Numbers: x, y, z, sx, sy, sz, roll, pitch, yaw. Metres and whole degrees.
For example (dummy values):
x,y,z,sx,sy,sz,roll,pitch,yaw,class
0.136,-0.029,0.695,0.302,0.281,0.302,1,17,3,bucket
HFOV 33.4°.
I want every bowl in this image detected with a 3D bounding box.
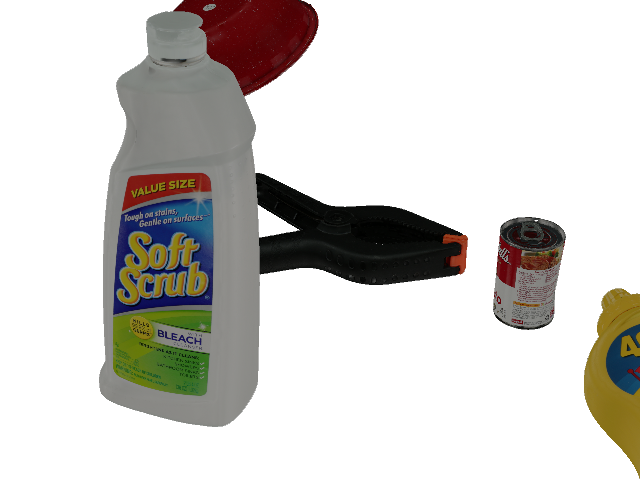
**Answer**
x,y,z,sx,sy,sz,roll,pitch,yaw,class
-0.086,-0.189,0.959,0.162,0.162,0.055,0,-44,34,bowl

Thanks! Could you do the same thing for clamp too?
x,y,z,sx,sy,sz,roll,pitch,yaw,class
0.009,-0.007,0.833,0.210,0.036,0.164,4,29,8,clamp

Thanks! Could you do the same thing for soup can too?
x,y,z,sx,sy,sz,roll,pitch,yaw,class
0.221,0.035,1.138,0.068,0.102,0.068,0,30,0,soup can

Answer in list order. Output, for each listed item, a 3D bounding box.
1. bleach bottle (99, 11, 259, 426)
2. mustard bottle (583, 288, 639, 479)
x,y,z,sx,sy,sz,roll,pitch,yaw,class
-0.086,-0.010,0.620,0.103,0.251,0.068,12,34,16,bleach bottle
0.202,0.090,0.594,0.096,0.058,0.191,-9,35,-6,mustard bottle
